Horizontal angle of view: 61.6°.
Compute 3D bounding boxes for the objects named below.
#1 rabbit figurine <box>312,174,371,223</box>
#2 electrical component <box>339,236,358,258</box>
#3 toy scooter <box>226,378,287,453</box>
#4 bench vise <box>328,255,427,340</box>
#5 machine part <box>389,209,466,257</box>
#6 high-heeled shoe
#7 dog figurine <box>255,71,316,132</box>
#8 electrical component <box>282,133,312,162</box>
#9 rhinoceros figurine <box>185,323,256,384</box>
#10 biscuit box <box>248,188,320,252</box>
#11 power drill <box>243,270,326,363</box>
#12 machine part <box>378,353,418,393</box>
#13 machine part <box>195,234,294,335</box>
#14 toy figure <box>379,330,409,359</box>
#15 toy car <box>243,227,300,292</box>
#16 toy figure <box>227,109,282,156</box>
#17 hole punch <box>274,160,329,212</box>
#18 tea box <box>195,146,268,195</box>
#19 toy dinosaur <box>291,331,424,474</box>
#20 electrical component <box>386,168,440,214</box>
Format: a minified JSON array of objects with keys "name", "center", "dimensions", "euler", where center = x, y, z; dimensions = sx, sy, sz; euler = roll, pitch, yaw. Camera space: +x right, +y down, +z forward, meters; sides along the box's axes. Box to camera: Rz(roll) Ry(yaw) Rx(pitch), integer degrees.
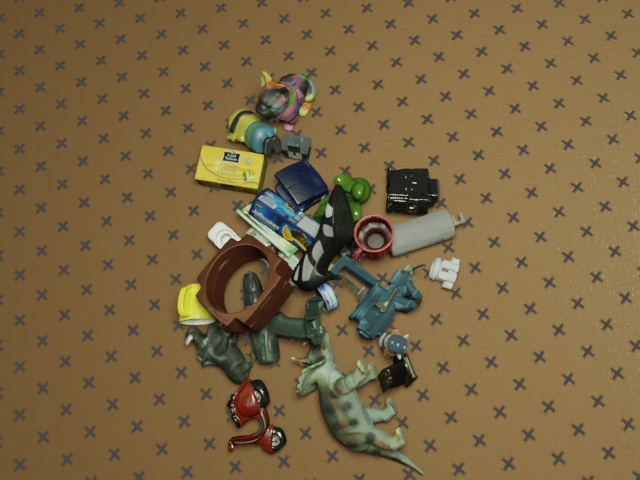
[{"name":"rabbit figurine","center":[0.064,-0.101,1.351],"dimensions":[0.121,0.159,0.170],"euler":[30,66,18]},{"name":"electrical component","center":[0.091,0.012,1.352],"dimensions":[0.094,0.063,0.021],"euler":[-20,53,-20]},{"name":"toy scooter","center":[-0.171,0.431,1.283],"dimensions":[0.135,0.075,0.184],"euler":[-22,83,-1]},{"name":"bench vise","center":[0.123,0.112,1.311],"dimensions":[0.241,0.129,0.223],"euler":[37,80,5]},{"name":"machine part","center":[0.248,-0.017,1.349],"dimensions":[0.243,0.079,0.079],"euler":[-17,79,-2]},{"name":"high-heeled shoe","center":[-0.003,-0.004,1.267],"dimensions":[0.145,0.086,0.248],"euler":[0,85,38]},{"name":"dog figurine","center":[-0.089,-0.374,1.365],"dimensions":[0.108,0.219,0.191],"euler":[38,83,5]},{"name":"electrical component","center":[-0.063,-0.243,1.387],"dimensions":[0.075,0.119,0.047],"euler":[10,80,7]},{"name":"rhinoceros figurine","center":[-0.245,0.271,1.322],"dimensions":[0.190,0.073,0.112],"euler":[39,94,7]},{"name":"biscuit box","center":[-0.077,-0.044,1.336],"dimensions":[0.203,0.062,0.059],"euler":[35,42,4]},{"name":"power drill","center":[-0.095,0.179,1.295],"dimensions":[0.207,0.086,0.232],"euler":[-8,84,24]},{"name":"machine part","center":[0.184,0.313,1.267],"dimensions":[0.039,0.139,0.084],"euler":[-25,80,35]},{"name":"machine part","center":[-0.175,0.104,1.263],"dimensions":[0.202,0.087,0.201],"euler":[34,83,34]},{"name":"toy figure","center":[0.172,0.245,1.261],"dimensions":[0.058,0.154,0.064],"euler":[-6,80,-1]},{"name":"toy car","center":[-0.111,0.043,1.364],"dimensions":[0.073,0.056,0.202],"euler":[-43,80,-6]},{"name":"toy figure","center":[-0.168,-0.279,1.391],"dimensions":[0.180,0.082,0.089],"euler":[34,108,41]},{"name":"hole punch","center":[-0.049,-0.141,1.384],"dimensions":[0.116,0.092,0.142],"euler":[-36,75,-9]},{"name":"tea box","center":[-0.231,-0.182,1.409],"dimensions":[0.170,0.068,0.098],"euler":[8,80,5]},{"name":"toy dinosaur","center":[0.073,0.404,1.260],"dimensions":[0.192,0.131,0.404],"euler":[-27,86,15]},{"name":"electrical component","center":[0.234,-0.125,1.362],"dimensions":[0.134,0.058,0.115],"euler":[1,54,4]}]
